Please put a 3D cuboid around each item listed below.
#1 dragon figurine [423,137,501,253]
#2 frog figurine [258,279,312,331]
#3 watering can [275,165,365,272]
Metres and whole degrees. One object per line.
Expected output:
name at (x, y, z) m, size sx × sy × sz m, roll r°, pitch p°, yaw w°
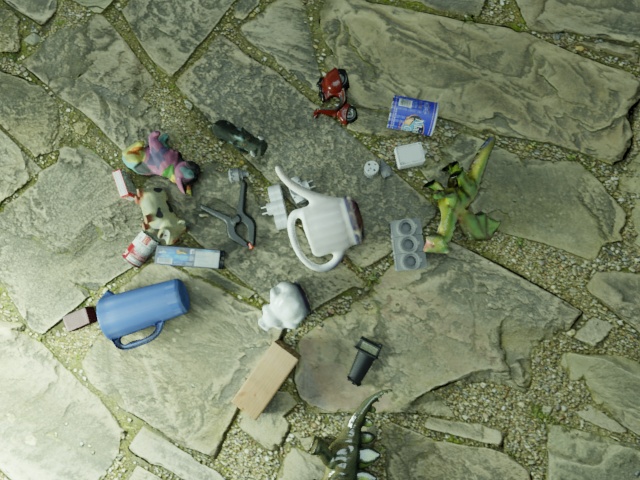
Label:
dragon figurine at (0.448, -0.110, 1.538) m, size 0.414 × 0.122 × 0.241 m, roll -38°, pitch 101°, yaw -16°
frog figurine at (-0.111, 0.200, 1.506) m, size 0.160 × 0.123 × 0.136 m, roll -27°, pitch 102°, yaw -12°
watering can at (0.005, -0.077, 1.527) m, size 0.224 × 0.105 × 0.345 m, roll -16°, pitch 99°, yaw 2°
